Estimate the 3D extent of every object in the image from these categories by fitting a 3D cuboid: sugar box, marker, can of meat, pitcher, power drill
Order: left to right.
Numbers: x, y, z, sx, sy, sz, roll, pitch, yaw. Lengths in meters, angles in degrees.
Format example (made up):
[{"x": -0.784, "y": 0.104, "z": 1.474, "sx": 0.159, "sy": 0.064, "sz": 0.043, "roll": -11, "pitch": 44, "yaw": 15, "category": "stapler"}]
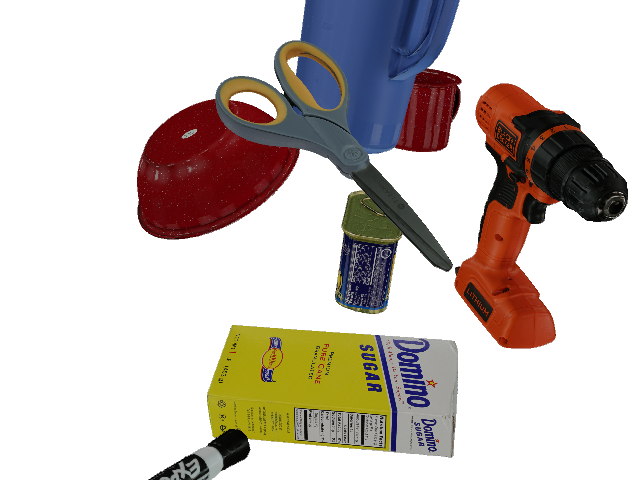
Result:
[{"x": -0.075, "y": 0.125, "z": 0.548, "sx": 0.020, "sy": 0.020, "sz": 0.120, "roll": 0, "pitch": 13, "yaw": 32, "category": "marker"}, {"x": 0.012, "y": 0.108, "z": 0.786, "sx": 0.176, "sy": 0.048, "sz": 0.093, "roll": 1, "pitch": 31, "yaw": 8, "category": "sugar box"}, {"x": 0.047, "y": 0.011, "z": 1.038, "sx": 0.057, "sy": 0.084, "sz": 0.102, "roll": 9, "pitch": 27, "yaw": 3, "category": "can of meat"}, {"x": 0.050, "y": -0.207, "z": 1.000, "sx": 0.145, "sy": 0.243, "sz": 0.149, "roll": 11, "pitch": 17, "yaw": 2, "category": "pitcher"}, {"x": 0.168, "y": -0.010, "z": 0.843, "sx": 0.057, "sy": 0.188, "sz": 0.184, "roll": -3, "pitch": 31, "yaw": -18, "category": "power drill"}]

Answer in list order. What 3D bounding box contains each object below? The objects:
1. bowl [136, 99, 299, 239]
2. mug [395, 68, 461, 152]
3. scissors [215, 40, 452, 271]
[{"x": -0.102, "y": -0.075, "z": 0.934, "sx": 0.162, "sy": 0.055, "sz": 0.162, "roll": -19, "pitch": 36, "yaw": 15, "category": "bowl"}, {"x": 0.121, "y": -0.154, "z": 1.247, "sx": 0.117, "sy": 0.081, "sz": 0.093, "roll": -16, "pitch": 29, "yaw": -43, "category": "mug"}, {"x": -0.001, "y": -0.050, "z": 0.651, "sx": 0.096, "sy": 0.202, "sz": 0.016, "roll": -14, "pitch": -36, "yaw": -12, "category": "scissors"}]
